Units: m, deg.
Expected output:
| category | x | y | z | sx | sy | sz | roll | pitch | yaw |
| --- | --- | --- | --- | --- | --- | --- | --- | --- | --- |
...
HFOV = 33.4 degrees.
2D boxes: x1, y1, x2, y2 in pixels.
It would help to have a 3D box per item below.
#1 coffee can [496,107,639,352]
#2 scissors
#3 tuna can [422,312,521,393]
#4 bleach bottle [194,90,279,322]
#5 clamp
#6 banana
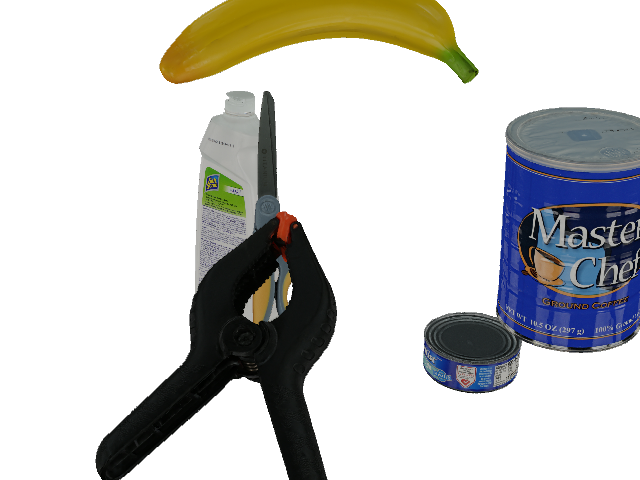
| category | x | y | z | sx | sy | sz | roll | pitch | yaw |
| --- | --- | --- | --- | --- | --- | --- | --- | --- | --- |
| coffee can | 0.176 | -0.009 | 0.736 | 0.103 | 0.140 | 0.103 | -1 | 27 | 0 |
| scissors | -0.024 | -0.012 | 0.825 | 0.096 | 0.201 | 0.016 | 16 | -14 | -2 |
| tuna can | 0.134 | 0.099 | 0.946 | 0.086 | 0.034 | 0.086 | 1 | 26 | 0 |
| bleach bottle | -0.081 | -0.030 | 1.120 | 0.103 | 0.251 | 0.068 | 15 | 24 | 25 |
| clamp | -0.029 | 0.066 | 0.556 | 0.120 | 0.171 | 0.039 | 20 | -25 | 12 |
| banana | -0.001 | -0.130 | 0.648 | 0.197 | 0.069 | 0.037 | -3 | -31 | -13 |
